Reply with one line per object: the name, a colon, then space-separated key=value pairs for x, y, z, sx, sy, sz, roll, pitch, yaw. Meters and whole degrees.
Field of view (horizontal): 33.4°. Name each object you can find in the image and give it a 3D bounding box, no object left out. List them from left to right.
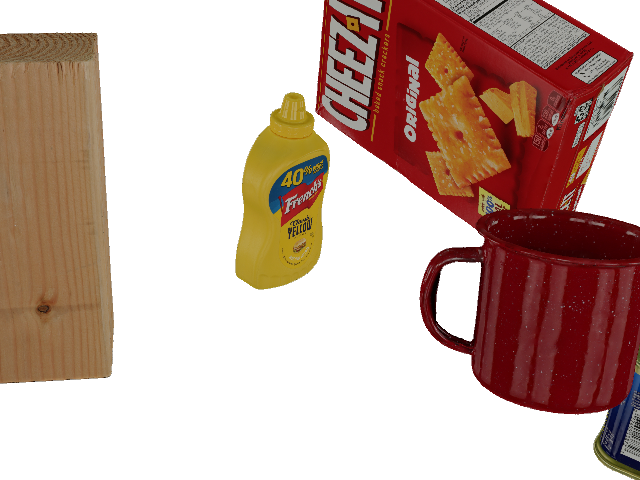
wood block: x=-0.183 y=-0.021 z=0.680 sx=0.090 sy=0.206 sz=0.090 roll=-2 pitch=22 yaw=-9
mustard bottle: x=-0.033 y=-0.051 z=1.020 sx=0.096 sy=0.192 sz=0.058 roll=-24 pitch=43 yaw=-39
cracker box: x=0.095 y=-0.108 z=0.760 sx=0.214 sy=0.164 sz=0.072 roll=38 pitch=57 yaw=24
mug: x=0.108 y=0.034 z=0.537 sx=0.117 sy=0.081 sz=0.093 roll=4 pitch=17 yaw=0
can of meat: x=0.224 y=0.094 z=0.695 sx=0.057 sy=0.084 sz=0.101 roll=22 pitch=37 yaw=23
